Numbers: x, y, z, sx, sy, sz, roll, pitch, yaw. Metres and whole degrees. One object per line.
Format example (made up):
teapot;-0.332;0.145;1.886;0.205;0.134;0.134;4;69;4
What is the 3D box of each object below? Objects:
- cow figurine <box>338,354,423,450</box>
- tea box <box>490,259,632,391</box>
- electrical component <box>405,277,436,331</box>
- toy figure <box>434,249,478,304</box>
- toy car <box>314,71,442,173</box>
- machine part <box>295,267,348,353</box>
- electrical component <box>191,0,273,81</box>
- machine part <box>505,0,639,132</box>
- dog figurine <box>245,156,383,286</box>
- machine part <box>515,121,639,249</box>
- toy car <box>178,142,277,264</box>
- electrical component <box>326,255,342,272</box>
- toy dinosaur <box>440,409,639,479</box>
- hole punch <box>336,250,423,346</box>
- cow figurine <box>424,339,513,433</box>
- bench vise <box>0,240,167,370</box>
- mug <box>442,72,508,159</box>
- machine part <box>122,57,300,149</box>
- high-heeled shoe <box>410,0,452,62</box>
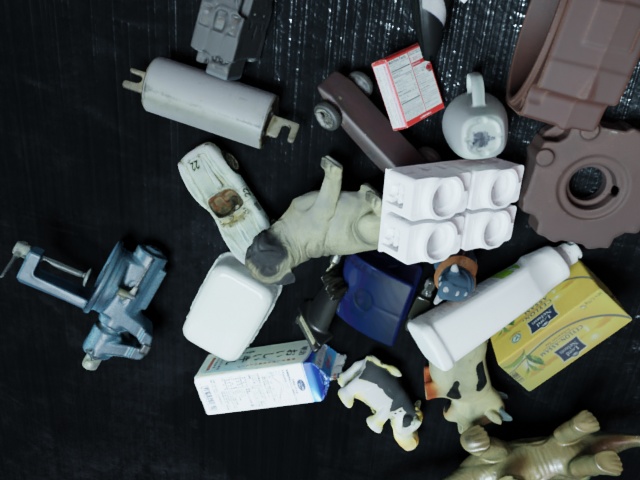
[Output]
cow figurine;0.114;0.257;0.861;0.167;0.068;0.098;42;106;-9
tea box;0.327;0.118;0.751;0.068;0.098;0.169;42;110;-9
electrical component;0.150;0.088;0.785;0.021;0.063;0.094;24;120;11
toy figure;0.180;0.040;0.713;0.058;0.154;0.064;-1;110;12
toy car;0.075;-0.132;0.702;0.202;0.089;0.053;44;156;-8
machine part;0.002;0.104;0.803;0.039;0.084;0.138;-4;136;-29
electrical component;-0.104;-0.266;0.661;0.058;0.115;0.134;22;113;5
machine part;0.271;-0.226;0.567;0.087;0.201;0.200;16;113;7
dog figurine;0.010;0.003;0.726;0.172;0.121;0.190;36;101;8
machine part;0.346;-0.073;0.695;0.179;0.056;0.179;3;113;7
toy car;-0.126;-0.047;0.783;0.073;0.056;0.201;-28;104;18
electrical component;-0.003;-0.003;0.786;0.102;0.045;0.078;22;115;0
toy dinosaur;0.277;0.352;0.806;0.472;0.105;0.198;-14;142;13
hole punch;0.081;0.079;0.784;0.116;0.092;0.142;17;117;7
cow figurine;0.221;0.205;0.814;0.127;0.085;0.194;-3;107;13
bench vise;-0.358;0.082;0.829;0.240;0.129;0.223;29;107;-21
mug;0.197;-0.148;0.662;0.081;0.107;0.109;1;114;7
machine part;-0.145;-0.184;0.721;0.243;0.079;0.079;18;113;2
high-heeled shoe;0.175;-0.337;0.607;0.145;0.086;0.248;-4;111;5
